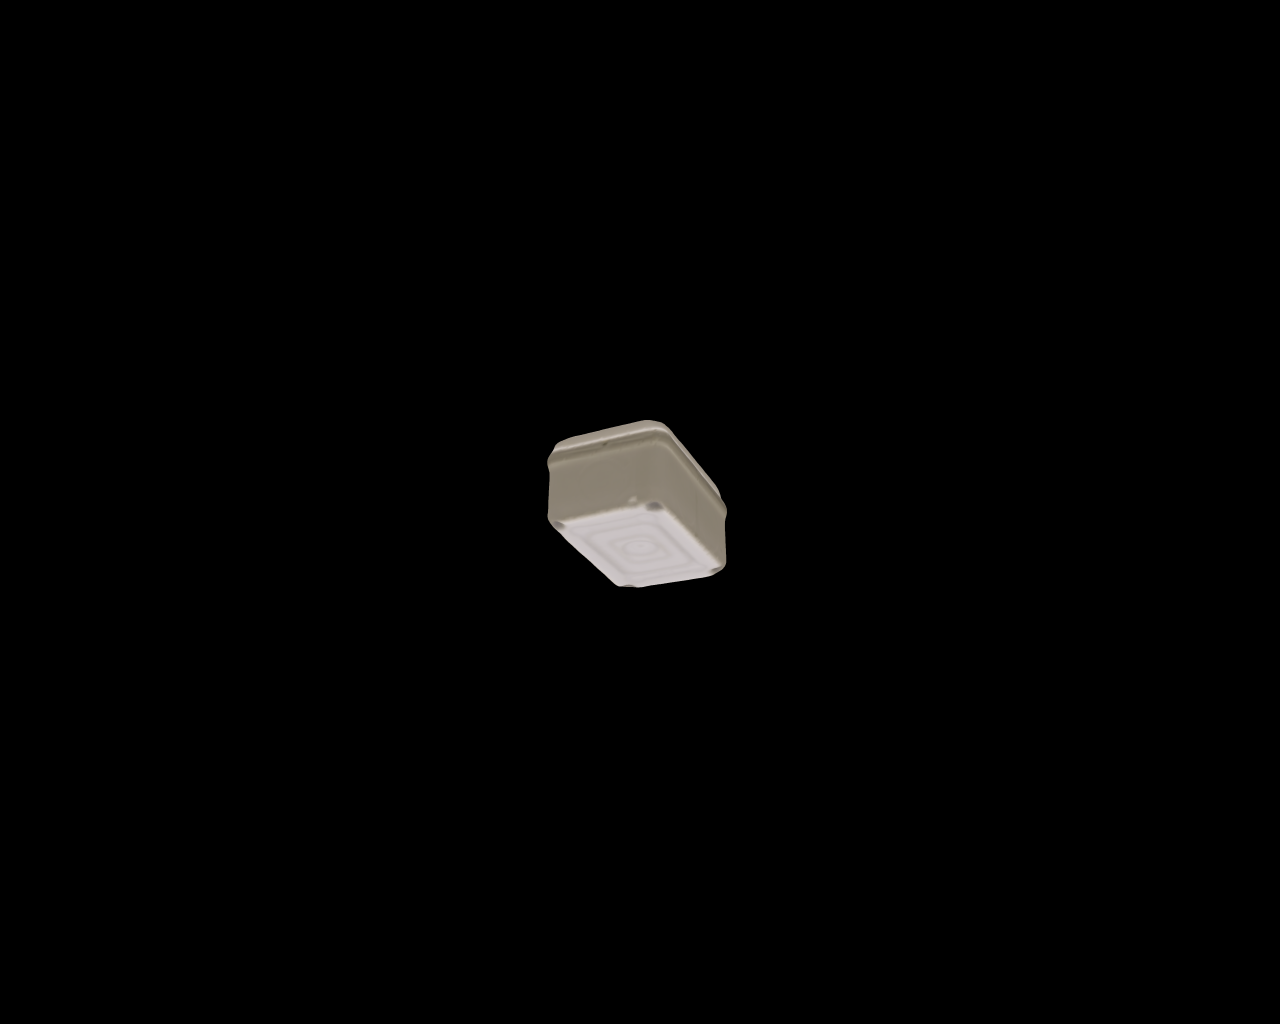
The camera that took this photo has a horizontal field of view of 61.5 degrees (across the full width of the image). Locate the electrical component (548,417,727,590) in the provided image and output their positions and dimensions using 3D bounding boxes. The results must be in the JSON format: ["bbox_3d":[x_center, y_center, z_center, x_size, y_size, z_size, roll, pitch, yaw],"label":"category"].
[{"bbox_3d":[0.001,-0.003,0.650,0.078,0.057,0.113,-11,-29,21],"label":"electrical component"}]
